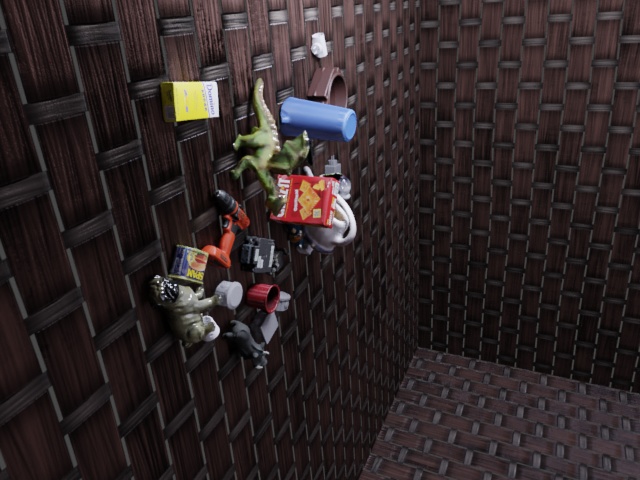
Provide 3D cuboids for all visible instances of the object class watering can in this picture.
[{"bbox_3d":[0.006,-0.096,1.899,0.104,0.353,0.220,-4,135,-44],"label":"watering can"}]

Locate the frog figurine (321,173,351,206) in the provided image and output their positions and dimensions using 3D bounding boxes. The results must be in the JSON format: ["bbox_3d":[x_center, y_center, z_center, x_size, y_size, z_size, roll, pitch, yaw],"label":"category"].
[{"bbox_3d":[0.061,-0.185,2.077,0.125,0.138,0.156,-37,134,-44],"label":"frog figurine"}]

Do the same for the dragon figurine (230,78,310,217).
[{"bbox_3d":[-0.129,-0.275,1.506,0.122,0.243,0.410,7,92,-61],"label":"dragon figurine"}]
